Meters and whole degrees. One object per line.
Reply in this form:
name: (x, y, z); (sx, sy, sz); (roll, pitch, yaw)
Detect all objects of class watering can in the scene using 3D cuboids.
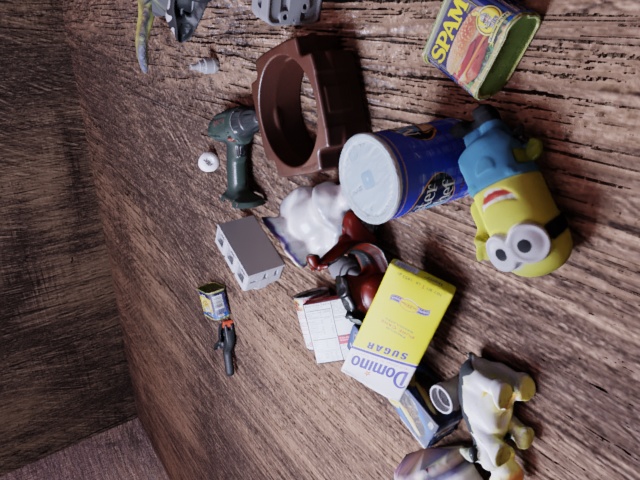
watering can: (0.179, 0.419, 0.745); (0.227, 0.105, 0.341); (63, 146, 18)

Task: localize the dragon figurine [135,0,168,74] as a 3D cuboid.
dragon figurine: (-0.415, -0.637, 1.240); (0.248, 0.122, 0.401); (-105, 27, -50)

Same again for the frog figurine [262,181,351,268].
frog figurine: (0.003, -0.043, 0.858); (0.158, 0.121, 0.140); (-42, 52, 16)
